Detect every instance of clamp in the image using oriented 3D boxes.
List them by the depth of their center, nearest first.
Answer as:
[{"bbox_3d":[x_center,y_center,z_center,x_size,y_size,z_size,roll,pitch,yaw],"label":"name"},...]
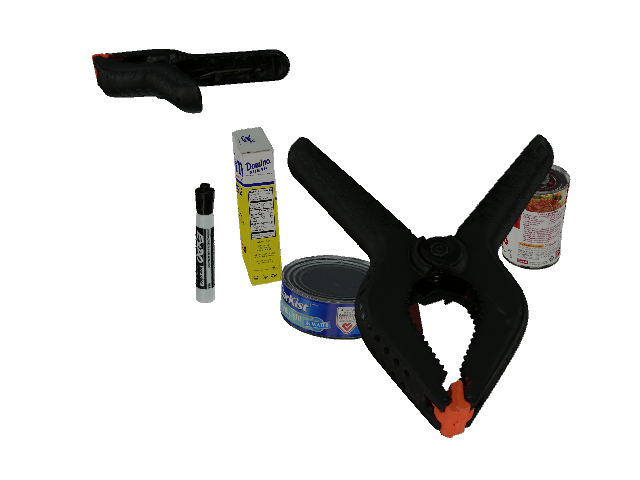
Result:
[{"bbox_3d":[0.055,0.012,0.609,0.164,0.210,0.036,4,-40,3],"label":"clamp"},{"bbox_3d":[-0.112,-0.136,0.864,0.172,0.039,0.120,18,26,41],"label":"clamp"}]

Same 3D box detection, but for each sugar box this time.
[{"bbox_3d":[-0.080,-0.043,1.327,0.048,0.176,0.093,-10,24,-9],"label":"sugar box"}]

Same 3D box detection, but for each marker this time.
[{"bbox_3d":[-0.112,0.003,1.030,0.020,0.121,0.020,2,23,-1],"label":"marker"}]

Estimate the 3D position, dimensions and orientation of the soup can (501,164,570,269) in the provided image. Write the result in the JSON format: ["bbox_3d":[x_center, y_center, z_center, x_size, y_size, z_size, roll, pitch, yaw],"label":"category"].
[{"bbox_3d":[0.238,-0.028,1.186,0.068,0.102,0.068,-1,33,1],"label":"soup can"}]

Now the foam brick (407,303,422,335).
[{"bbox_3d":[0.068,0.067,1.112,0.052,0.078,0.051,-24,28,-23],"label":"foam brick"}]

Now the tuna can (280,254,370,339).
[{"bbox_3d":[0.012,0.043,0.817,0.086,0.034,0.086,4,22,-2],"label":"tuna can"}]
